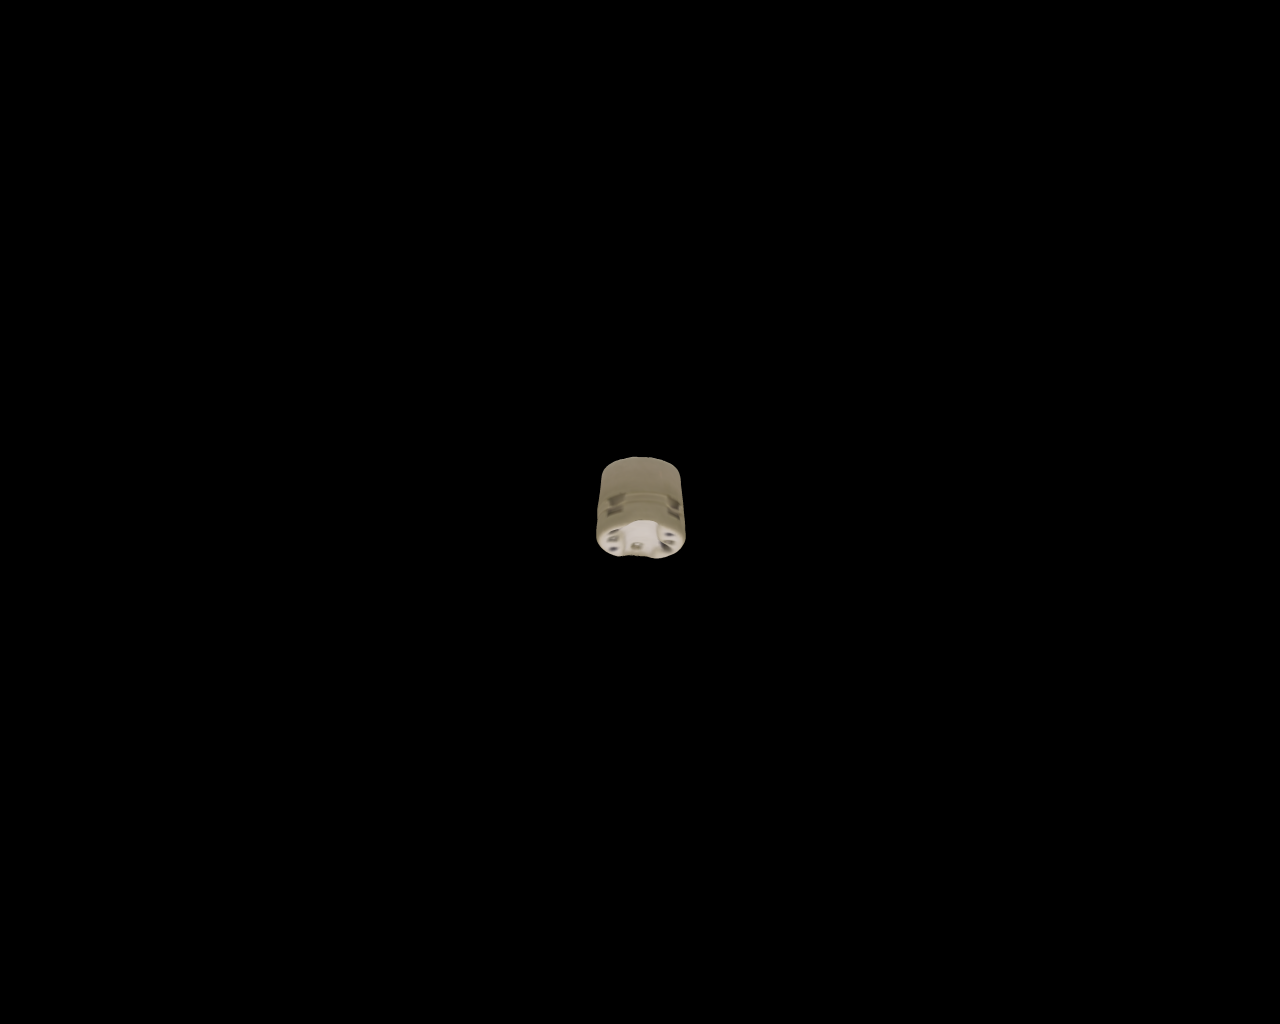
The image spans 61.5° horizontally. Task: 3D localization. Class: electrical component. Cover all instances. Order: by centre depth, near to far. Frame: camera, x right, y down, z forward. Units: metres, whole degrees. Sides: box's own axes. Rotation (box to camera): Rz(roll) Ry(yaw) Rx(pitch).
[{"bbox_3d":[0.001,-0.003,0.650,0.055,0.047,0.055,0,-26,0],"label":"electrical component"}]
